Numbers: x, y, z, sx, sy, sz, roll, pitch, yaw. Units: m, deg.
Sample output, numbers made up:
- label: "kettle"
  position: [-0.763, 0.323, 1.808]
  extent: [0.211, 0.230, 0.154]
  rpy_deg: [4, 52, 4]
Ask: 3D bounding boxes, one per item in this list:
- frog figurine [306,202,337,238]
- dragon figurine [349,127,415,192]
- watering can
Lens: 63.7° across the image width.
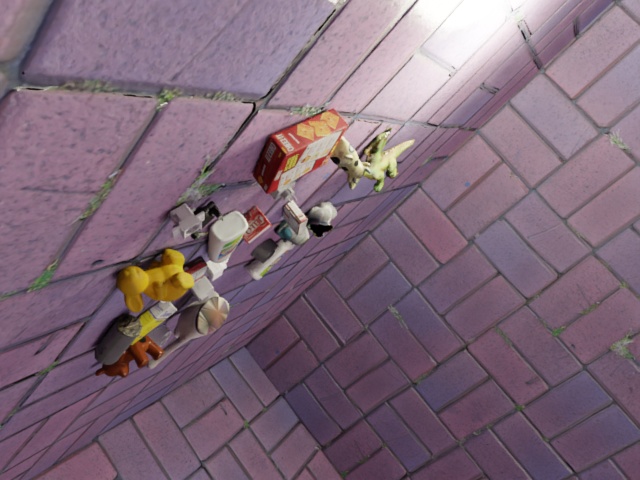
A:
- label: "frog figurine"
  position: [0.006, -0.102, 2.020]
  extent: [0.134, 0.122, 0.163]
  rpy_deg: [112, -7, -52]
- label: "dragon figurine"
  position: [0.231, -0.311, 1.879]
  extent: [0.415, 0.123, 0.238]
  rpy_deg: [-46, 164, -21]
- label: "watering can"
  position: [-0.450, 0.308, 1.810]
  extent: [0.222, 0.103, 0.355]
  rpy_deg: [-18, -150, 43]
